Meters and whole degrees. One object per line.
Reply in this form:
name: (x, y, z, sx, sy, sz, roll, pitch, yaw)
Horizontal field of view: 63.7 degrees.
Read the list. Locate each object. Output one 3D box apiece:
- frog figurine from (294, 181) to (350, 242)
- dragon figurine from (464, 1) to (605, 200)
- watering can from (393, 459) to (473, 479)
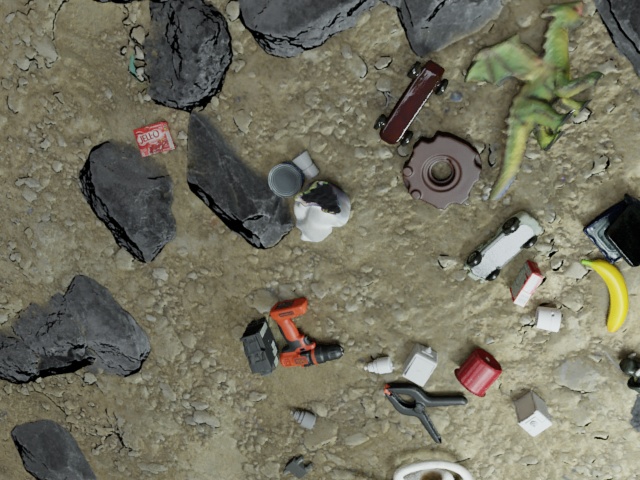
frog figurine: (0.004, -0.063, 1.253, 0.137, 0.125, 0.156, 5, 147, 3)
dragon figurine: (0.414, -0.305, 1.075, 0.245, 0.123, 0.405, 44, 111, 15)
watering can: (0.265, 0.713, 1.426, 0.345, 0.105, 0.222, -21, 102, 19)
